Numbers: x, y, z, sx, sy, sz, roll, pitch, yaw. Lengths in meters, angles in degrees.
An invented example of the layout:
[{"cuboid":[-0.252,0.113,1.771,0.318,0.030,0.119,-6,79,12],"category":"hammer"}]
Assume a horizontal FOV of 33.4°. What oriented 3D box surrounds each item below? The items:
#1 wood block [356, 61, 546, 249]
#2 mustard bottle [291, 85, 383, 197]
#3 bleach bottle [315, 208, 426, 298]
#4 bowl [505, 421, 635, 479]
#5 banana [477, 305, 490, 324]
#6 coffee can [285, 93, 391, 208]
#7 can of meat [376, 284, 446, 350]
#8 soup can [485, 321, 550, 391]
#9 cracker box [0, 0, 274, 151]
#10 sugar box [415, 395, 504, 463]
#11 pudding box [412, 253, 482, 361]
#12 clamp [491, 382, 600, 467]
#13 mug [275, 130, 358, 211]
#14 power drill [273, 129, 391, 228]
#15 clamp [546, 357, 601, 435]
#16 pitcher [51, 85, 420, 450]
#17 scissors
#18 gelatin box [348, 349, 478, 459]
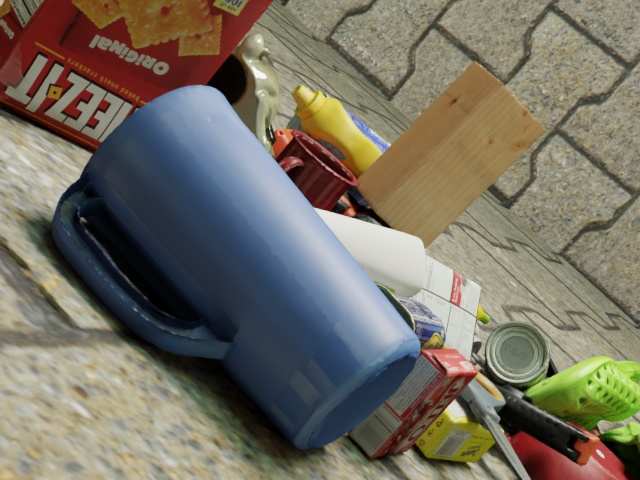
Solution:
[{"cuboid":[0.151,-0.099,1.267,0.090,0.206,0.091,40,11,-28],"category":"wood block"},{"cuboid":[0.032,-0.121,1.348,0.191,0.058,0.096,46,-4,-23],"category":"mustard bottle"},{"cuboid":[-0.019,0.005,0.960,0.250,0.103,0.068,18,66,-42],"category":"bleach bottle"},{"cuboid":[0.258,0.229,1.042,0.162,0.055,0.162,38,12,-10],"category":"bowl"},{"cuboid":[0.139,0.046,1.374,0.198,0.037,0.069,43,-4,7],"category":"banana"},{"cuboid":[0.028,-0.119,1.457,0.140,0.103,0.103,35,14,-23],"category":"coffee can"},{"cuboid":[0.040,0.086,0.801,0.057,0.102,0.083,45,12,25],"category":"can of meat"},{"cuboid":[0.210,0.126,1.138,0.068,0.068,0.102,44,-2,16],"category":"soup can"},{"cuboid":[-0.158,-0.179,0.875,0.164,0.214,0.072,27,20,-44],"category":"cracker box"},{"cuboid":[0.072,0.114,0.924,0.176,0.048,0.093,46,14,35],"category":"sugar box"},{"cuboid":[0.110,0.069,1.078,0.113,0.090,0.039,28,-27,-32],"category":"pudding box"},{"cuboid":[0.167,0.151,0.992,0.164,0.036,0.210,29,-2,-30],"category":"clamp"},{"cuboid":[-0.024,-0.061,1.156,0.093,0.081,0.117,45,13,18],"category":"mug"},{"cuboid":[0.007,-0.052,1.277,0.188,0.057,0.184,45,9,6],"category":"power drill"},{"cuboid":[0.275,0.183,1.285,0.120,0.039,0.171,19,24,-34],"category":"clamp"},{"cuboid":[-0.055,0.024,0.722,0.243,0.149,0.145,48,0,19],"category":"pitcher"},{"cuboid":[0.143,0.146,0.869,0.096,0.016,0.202,33,13,-37],"category":"scissors"},{"cuboid":[0.071,0.121,0.793,0.030,0.089,0.073,46,14,22],"category":"gelatin box"}]
